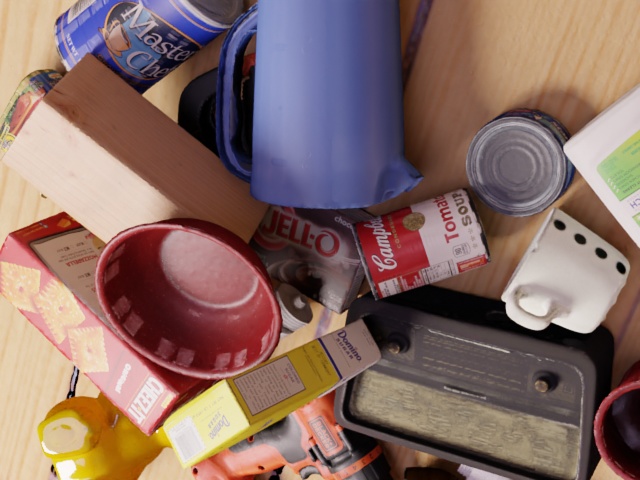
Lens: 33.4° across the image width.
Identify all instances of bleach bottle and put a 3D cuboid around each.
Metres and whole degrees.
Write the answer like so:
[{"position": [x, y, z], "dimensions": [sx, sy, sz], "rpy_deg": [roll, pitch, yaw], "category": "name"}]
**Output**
[{"position": [0.300, -0.005, 0.805], "dimensions": [0.103, 0.068, 0.251], "rpy_deg": [-41, 87, 30], "category": "bleach bottle"}]

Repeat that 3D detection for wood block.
[{"position": [-0.157, -0.051, 0.928], "dimensions": [0.206, 0.090, 0.090], "rpy_deg": [39, 129, -11], "category": "wood block"}]

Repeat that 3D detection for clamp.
[{"position": [-0.112, -0.090, 0.998], "dimensions": [0.165, 0.036, 0.210], "rpy_deg": [31, 118, 12], "category": "clamp"}]

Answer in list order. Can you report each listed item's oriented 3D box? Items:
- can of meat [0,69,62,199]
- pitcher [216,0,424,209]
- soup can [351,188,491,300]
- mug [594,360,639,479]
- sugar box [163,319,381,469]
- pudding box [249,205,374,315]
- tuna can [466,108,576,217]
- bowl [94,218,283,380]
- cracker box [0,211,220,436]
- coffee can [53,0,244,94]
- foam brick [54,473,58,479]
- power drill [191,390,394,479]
[{"position": [-0.268, -0.107, 1.062], "dimensions": [0.084, 0.057, 0.102], "rpy_deg": [46, 119, 10], "category": "can of meat"}, {"position": [-0.003, -0.151, 0.878], "dimensions": [0.149, 0.145, 0.243], "rpy_deg": [-4, 103, -16], "category": "pitcher"}, {"position": [0.084, 0.003, 0.891], "dimensions": [0.102, 0.068, 0.068], "rpy_deg": [-18, 97, 4], "category": "soup can"}, {"position": [0.279, 0.150, 0.849], "dimensions": [0.093, 0.081, 0.117], "rpy_deg": [-34, 88, 30], "category": "mug"}, {"position": [-0.034, 0.122, 0.865], "dimensions": [0.093, 0.175, 0.048], "rpy_deg": [-38, 76, 39], "category": "sugar box"}, {"position": [-0.006, 0.001, 0.972], "dimensions": [0.114, 0.039, 0.090], "rpy_deg": [27, 115, 18], "category": "pudding box"}, {"position": [0.163, -0.063, 0.871], "dimensions": [0.086, 0.033, 0.086], "rpy_deg": [8, 109, 24], "category": "tuna can"}, {"position": [-0.101, 0.038, 0.877], "dimensions": [0.162, 0.055, 0.162], "rpy_deg": [10, 128, 12], "category": "bowl"}, {"position": [-0.177, 0.061, 1.003], "dimensions": [0.214, 0.164, 0.072], "rpy_deg": [42, 122, 10], "category": "cracker box"}, {"position": [-0.153, -0.198, 0.949], "dimensions": [0.141, 0.102, 0.103], "rpy_deg": [-31, 90, 30], "category": "coffee can"}, {"position": [-0.231, 0.238, 1.132], "dimensions": [0.051, 0.078, 0.053], "rpy_deg": [43, 120, 7], "category": "foam brick"}, {"position": [-0.022, 0.229, 1.038], "dimensions": [0.188, 0.057, 0.184], "rpy_deg": [-33, 85, 27], "category": "power drill"}]
